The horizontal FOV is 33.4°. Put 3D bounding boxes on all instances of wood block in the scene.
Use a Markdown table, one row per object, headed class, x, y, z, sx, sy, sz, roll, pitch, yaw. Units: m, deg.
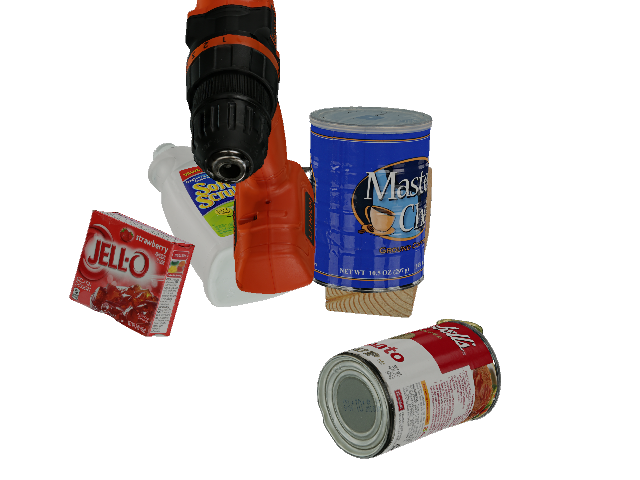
| class | x | y | z | sx | sy | sz | roll | pitch | yaw |
| --- | --- | --- | --- | --- | --- | --- | --- | --- | --- |
| wood block | 0.067 | -0.006 | 1.155 | 0.091 | 0.090 | 0.206 | 4 | 25 | 9 |

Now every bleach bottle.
| class | x | y | z | sx | sy | sz | roll | pitch | yaw |
| --- | --- | --- | --- | --- | --- | --- | --- | --- | --- |
| bleach bottle | -0.115 | -0.031 | 1.060 | 0.102 | 0.068 | 0.251 | -9 | 34 | -29 |

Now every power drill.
| class | x | y | z | sx | sy | sz | roll | pitch | yaw |
| --- | --- | --- | --- | --- | --- | --- | --- | --- | --- |
| power drill | -0.040 | -0.054 | 0.652 | 0.057 | 0.184 | 0.187 | -4 | -44 | 4 |

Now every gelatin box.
| class | x | y | z | sx | sy | sz | roll | pitch | yaw |
| --- | --- | --- | --- | --- | --- | --- | --- | --- | --- |
| gelatin box | -0.144 | 0.024 | 0.806 | 0.089 | 0.073 | 0.030 | 22 | 8 | 32 |

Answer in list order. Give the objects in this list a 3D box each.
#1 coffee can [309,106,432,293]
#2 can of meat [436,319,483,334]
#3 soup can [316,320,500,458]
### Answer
| class | x | y | z | sx | sy | sz | roll | pitch | yaw |
| --- | --- | --- | --- | --- | --- | --- | --- | --- | --- |
| coffee can | 0.040 | -0.037 | 0.909 | 0.103 | 0.140 | 0.103 | 1 | 15 | -1 |
| can of meat | 0.162 | 0.154 | 1.286 | 0.057 | 0.084 | 0.102 | 8 | 20 | 4 |
| soup can | 0.056 | 0.094 | 0.680 | 0.102 | 0.068 | 0.069 | -11 | 7 | -41 |
